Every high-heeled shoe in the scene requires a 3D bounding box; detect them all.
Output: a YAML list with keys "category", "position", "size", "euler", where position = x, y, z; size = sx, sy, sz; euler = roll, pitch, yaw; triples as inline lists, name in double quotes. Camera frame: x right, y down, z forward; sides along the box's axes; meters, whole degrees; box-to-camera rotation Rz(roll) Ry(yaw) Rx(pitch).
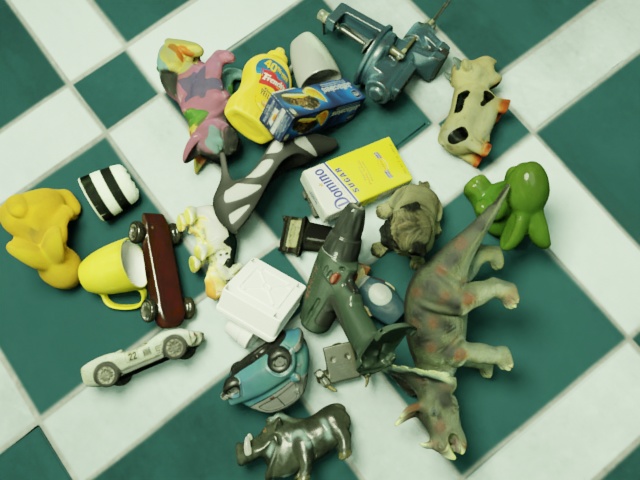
- category: "high-heeled shoe"
  position: [-0.068, -0.101, 0.937]
  size: [0.249, 0.086, 0.145]
  euler: [-12, 83, -17]

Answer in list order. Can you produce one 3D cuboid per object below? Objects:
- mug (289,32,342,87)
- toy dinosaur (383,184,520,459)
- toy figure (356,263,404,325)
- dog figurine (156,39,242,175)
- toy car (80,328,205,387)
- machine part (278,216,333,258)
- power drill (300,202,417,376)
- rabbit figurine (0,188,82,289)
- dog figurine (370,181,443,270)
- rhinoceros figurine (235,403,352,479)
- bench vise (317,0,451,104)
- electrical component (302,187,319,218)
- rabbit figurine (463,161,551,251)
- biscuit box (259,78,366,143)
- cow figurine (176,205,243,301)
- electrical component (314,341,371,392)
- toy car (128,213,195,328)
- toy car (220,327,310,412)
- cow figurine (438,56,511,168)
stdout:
- category: "mug"
  position: [-0.022, -0.324, 1.006]
  size: [0.109, 0.080, 0.107]
  euler: [-30, 66, 32]
- category: "toy dinosaur"
  position: [0.196, 0.115, 0.839]
  size: [0.192, 0.131, 0.404]
  euler: [1, 90, -6]
- category: "toy figure"
  position: [0.078, 0.079, 0.917]
  size: [0.154, 0.057, 0.064]
  euler: [42, 43, 11]
- category: "dog figurine"
  position: [-0.225, -0.235, 0.970]
  size: [0.192, 0.108, 0.219]
  euler: [14, 80, 3]
- category: "toy car"
  position: [-0.288, 0.192, 0.886]
  size: [0.202, 0.073, 0.056]
  euler: [-22, 78, -4]
- category: "machine part"
  position: [-0.002, -0.003, 0.946]
  size: [0.139, 0.039, 0.084]
  euler: [6, 69, 4]
- category: "power drill"
  position: [0.054, 0.085, 0.824]
  size: [0.207, 0.086, 0.231]
  euler: [49, 126, 34]
- category: "rabbit figurine"
  position: [-0.454, 0.002, 0.908]
  size: [0.122, 0.162, 0.173]
  euler: [-23, 95, -17]
- category: "dog figurine"
  position: [0.156, -0.044, 0.873]
  size: [0.121, 0.190, 0.172]
  euler: [9, 76, 3]
- category: "rhinoceros figurine"
  position: [-0.039, 0.321, 0.852]
  size: [0.190, 0.073, 0.112]
  euler: [-19, 79, -4]
- category: "bench vise"
  position: [0.111, -0.367, 0.988]
  size: [0.241, 0.129, 0.223]
  euler: [34, 77, 4]
- category: "electrical component"
  position: [-0.001, -0.090, 0.972]
  size: [0.063, 0.021, 0.094]
  euler: [-16, 78, -2]
- category: "rabbit figurine"
  position: [0.317, -0.060, 0.884]
  size: [0.121, 0.170, 0.159]
  euler: [-5, 76, 0]
- category: "biscuit box"
  position: [-0.008, -0.229, 0.931]
  size: [0.203, 0.062, 0.059]
  euler: [-29, 73, -43]
- category: "cow figurine"
  position: [-0.177, 0.018, 0.926]
  size: [0.098, 0.068, 0.167]
  euler: [-12, 76, -37]
- category: "electrical component"
  position: [0.040, 0.208, 0.891]
  size: [0.102, 0.045, 0.078]
  euler: [-7, 78, 0]
- category: "toy car"
  position: [-0.272, 0.052, 0.914]
  size: [0.053, 0.089, 0.202]
  euler: [-28, 72, 41]
- category: "toy car"
  position: [-0.074, 0.222, 0.864]
  size: [0.162, 0.109, 0.103]
  euler: [-36, 96, 2]
- category: "cow figurine"
  position: [0.272, -0.245, 0.975]
  size: [0.127, 0.085, 0.195]
  euler: [24, 79, 0]
